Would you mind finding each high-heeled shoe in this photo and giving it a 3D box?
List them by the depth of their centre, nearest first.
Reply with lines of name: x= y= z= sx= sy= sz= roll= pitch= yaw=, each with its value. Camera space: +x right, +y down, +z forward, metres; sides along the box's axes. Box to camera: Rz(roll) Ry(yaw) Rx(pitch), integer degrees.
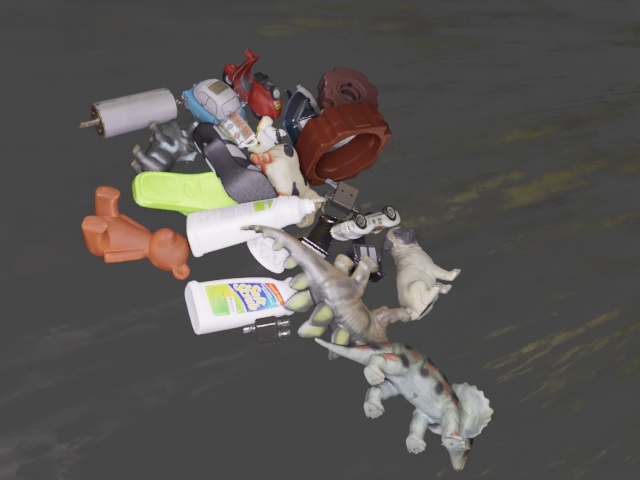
high-heeled shoe: x=-0.175 y=-0.151 z=1.152 sx=0.248 sy=0.086 sz=0.145 roll=46 pitch=8 yaw=-18

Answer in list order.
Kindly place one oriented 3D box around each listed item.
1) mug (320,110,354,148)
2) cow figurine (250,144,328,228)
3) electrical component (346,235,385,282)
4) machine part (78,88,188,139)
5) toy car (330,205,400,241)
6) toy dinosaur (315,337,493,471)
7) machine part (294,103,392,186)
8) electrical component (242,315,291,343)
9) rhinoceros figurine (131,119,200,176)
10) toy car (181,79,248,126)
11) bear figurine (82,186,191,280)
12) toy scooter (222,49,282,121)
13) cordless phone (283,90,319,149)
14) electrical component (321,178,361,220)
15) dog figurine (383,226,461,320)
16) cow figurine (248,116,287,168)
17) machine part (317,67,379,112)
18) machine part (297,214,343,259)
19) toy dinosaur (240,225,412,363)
mug: x=0.045 y=-0.281 z=1.365 sx=0.107 sy=0.080 sz=0.110 roll=2 pitch=52 yaw=-34
cow figurine: x=-0.062 y=-0.119 z=1.194 sx=0.127 sy=0.086 sz=0.194 roll=-28 pitch=106 yaw=-32
electrical component: x=0.101 y=0.034 z=1.221 sx=0.075 sy=0.047 sz=0.119 roll=8 pitch=61 yaw=-18
machine part: x=-0.404 y=-0.278 z=1.173 sx=0.243 sy=0.079 sz=0.079 roll=-26 pitch=74 yaw=-32
toy car: x=0.106 y=-0.036 z=1.223 sx=0.201 sy=0.073 sz=0.056 roll=-16 pitch=88 yaw=-46
toy dinosaur: x=0.181 y=0.278 z=1.038 sx=0.405 sy=0.131 sz=0.192 roll=47 pitch=32 yaw=0
machine part: x=0.048 y=-0.222 z=1.251 sx=0.201 sy=0.201 sz=0.087 roll=-15 pitch=65 yaw=-28
electrical component: x=-0.104 y=0.176 z=1.046 sx=0.094 sy=0.063 sz=0.021 roll=-8 pitch=45 yaw=-11
rhinoceros figurine: x=-0.324 y=-0.200 z=1.163 sx=0.112 sy=0.073 sz=0.190 roll=32 pitch=55 yaw=-1
toy car: x=-0.238 y=-0.318 z=1.249 sx=0.161 sy=0.103 sz=0.109 roll=44 pitch=54 yaw=3
bear figurine: x=-0.335 y=-0.005 z=1.016 sx=0.196 sy=0.131 sz=0.120 roll=13 pitch=47 yaw=-8
toy scooter: x=-0.156 y=-0.379 z=1.297 sx=0.184 sy=0.135 sz=0.075 roll=43 pitch=54 yaw=4
cordless phone: x=-0.058 y=-0.318 z=1.302 sx=0.089 sy=0.146 sz=0.184 roll=-24 pitch=61 yaw=5
electrical component: x=0.049 y=-0.093 z=1.272 sx=0.102 sy=0.045 sz=0.078 roll=21 pitch=59 yaw=-10
dog figurine: x=0.193 y=0.072 z=1.220 sx=0.191 sy=0.121 sz=0.172 roll=40 pitch=51 yaw=20
cow figurine: x=-0.117 y=-0.212 z=1.257 sx=0.098 sy=0.068 sz=0.167 roll=22 pitch=59 yaw=-20
machine part: x=0.076 y=-0.386 z=1.445 sx=0.179 sy=0.056 sz=0.179 roll=11 pitch=58 yaw=-18
machine part: x=-0.002 y=-0.004 z=1.206 sx=0.084 sy=0.039 sz=0.139 roll=31 pitch=56 yaw=3
toy dinosaur: x=0.035 y=0.116 z=1.080 sx=0.471 sy=0.105 sz=0.198 roll=49 pitch=58 yaw=-10
